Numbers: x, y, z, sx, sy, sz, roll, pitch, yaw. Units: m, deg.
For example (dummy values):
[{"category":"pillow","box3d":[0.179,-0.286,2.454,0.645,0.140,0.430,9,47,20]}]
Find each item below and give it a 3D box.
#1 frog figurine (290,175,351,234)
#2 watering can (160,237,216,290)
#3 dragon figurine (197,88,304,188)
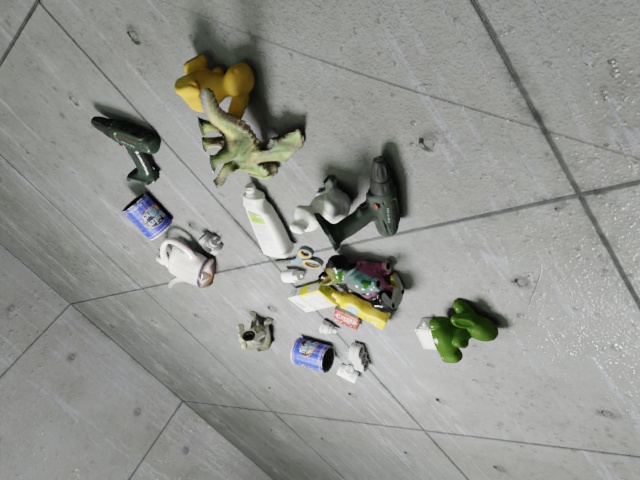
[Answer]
[{"category":"frog figurine","box3d":[0.004,-0.066,1.307,0.121,0.163,0.136,45,142,-17]},{"category":"watering can","box3d":[-0.501,0.117,1.951,0.225,0.106,0.339,25,142,9]},{"category":"dragon figurine","box3d":[-0.157,-0.239,1.228,0.403,0.243,0.124,116,140,-67]}]
